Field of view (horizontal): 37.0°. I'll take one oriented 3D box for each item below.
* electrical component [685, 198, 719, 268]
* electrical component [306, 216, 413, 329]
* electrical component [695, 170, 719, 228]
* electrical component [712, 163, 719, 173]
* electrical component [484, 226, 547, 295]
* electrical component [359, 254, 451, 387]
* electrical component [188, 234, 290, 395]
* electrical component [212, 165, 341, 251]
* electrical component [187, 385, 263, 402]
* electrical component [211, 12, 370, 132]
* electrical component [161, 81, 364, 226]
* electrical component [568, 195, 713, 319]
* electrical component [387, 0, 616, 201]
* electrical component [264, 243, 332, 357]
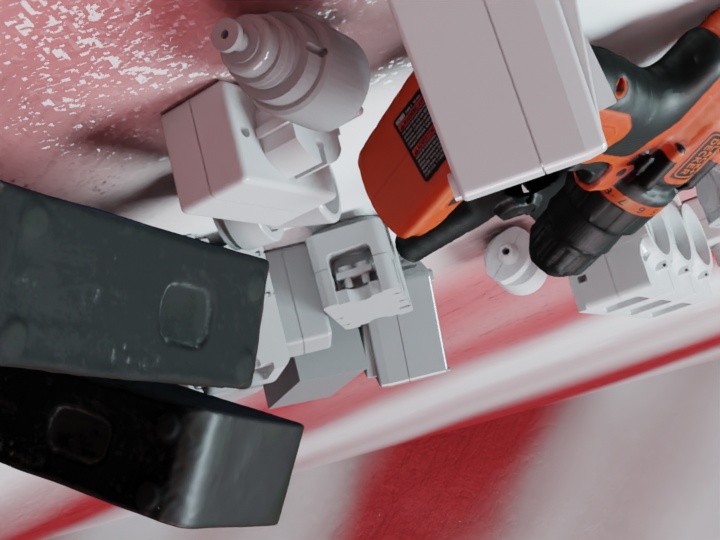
[{"bbox_3d":[0.311,-0.025,0.894,0.047,0.076,0.066,-22,165,27],"label":"electrical component"},{"bbox_3d":[0.000,0.000,0.711,0.050,0.055,0.089,-16,166,6],"label":"electrical component"},{"bbox_3d":[0.270,-0.065,0.745,0.080,0.051,0.080,-14,166,-3],"label":"electrical component"},{"bbox_3d":[0.263,-0.071,0.593,0.109,0.056,0.109,-5,-153,-34],"label":"electrical component"},{"bbox_3d":[0.119,-0.007,0.833,0.043,0.043,0.081,-18,166,13],"label":"electrical component"},{"bbox_3d":[0.024,0.031,0.795,0.061,0.096,0.061,-13,-165,-6],"label":"electrical component"},{"bbox_3d":[-0.080,0.026,0.660,0.050,0.089,0.055,-11,166,-16],"label":"electrical component"},{"bbox_3d":[-0.043,-0.037,0.542,0.055,0.045,0.045,-18,166,16],"label":"electrical component"},{"bbox_3d":[-0.121,0.075,0.869,0.061,0.061,0.096,-26,163,38],"label":"electrical component"},{"bbox_3d":[-0.028,-0.078,0.406,0.040,0.040,0.078,-22,165,26],"label":"electrical component"},{"bbox_3d":[-0.034,-0.056,0.471,0.077,0.047,0.066,-23,164,32],"label":"electrical component"},{"bbox_3d":[0.202,-0.018,0.782,0.062,0.089,0.150,-23,164,30],"label":"electrical component"},{"bbox_3d":[0.048,-0.082,0.374,0.061,0.096,0.061,-18,-165,14],"label":"electrical component"},{"bbox_3d":[-0.064,0.026,0.728,0.077,0.065,0.047,-13,166,-6],"label":"electrical component"}]
